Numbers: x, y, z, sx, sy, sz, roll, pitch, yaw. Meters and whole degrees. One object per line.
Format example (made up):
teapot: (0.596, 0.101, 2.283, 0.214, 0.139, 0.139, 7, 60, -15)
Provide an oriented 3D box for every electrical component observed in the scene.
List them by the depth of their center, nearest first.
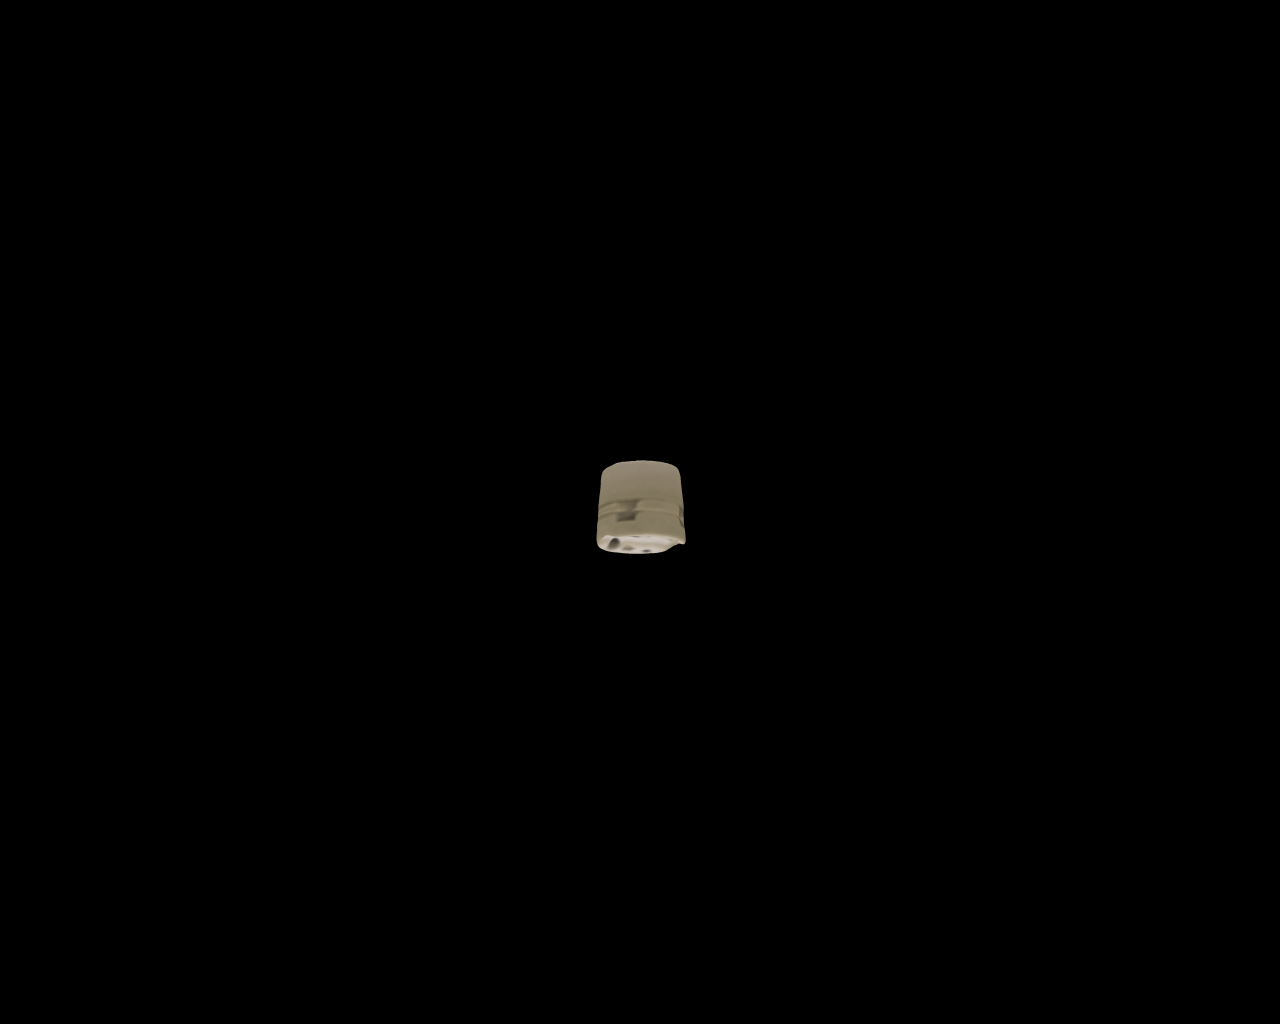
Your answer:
electrical component: (0.001, -0.003, 0.650, 0.055, 0.047, 0.055, 0, -15, 0)
